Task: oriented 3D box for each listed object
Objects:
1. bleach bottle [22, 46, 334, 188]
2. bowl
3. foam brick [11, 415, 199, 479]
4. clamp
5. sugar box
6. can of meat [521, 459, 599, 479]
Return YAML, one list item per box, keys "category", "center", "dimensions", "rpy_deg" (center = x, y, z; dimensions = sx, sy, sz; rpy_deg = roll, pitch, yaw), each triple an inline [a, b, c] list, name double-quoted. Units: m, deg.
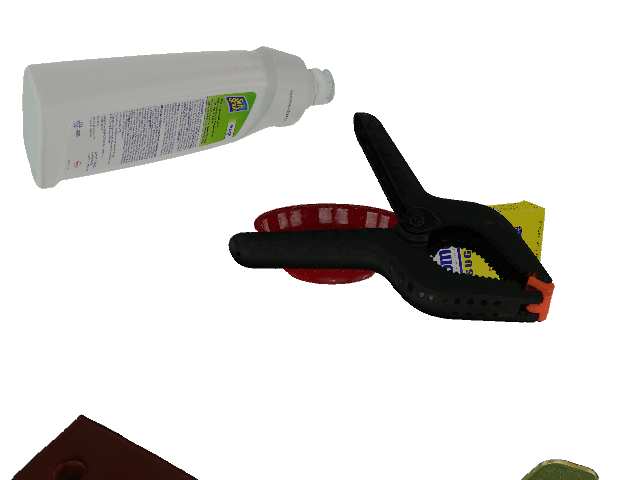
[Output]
- category: "bleach bottle"
  center: [-0.110, -0.107, 0.868]
  dimensions: [0.250, 0.068, 0.103]
  rpy_deg: [-10, -32, -22]
- category: "bowl"
  center: [0.012, 0.006, 1.111]
  dimensions: [0.162, 0.055, 0.162]
  rpy_deg: [0, 16, 0]
- category: "foam brick"
  center: [-0.084, 0.120, 0.441]
  dimensions: [0.078, 0.051, 0.052]
  rpy_deg: [22, 45, 26]
- category: "clamp"
  center: [0.054, 0.003, 0.720]
  dimensions: [0.210, 0.036, 0.164]
  rpy_deg: [33, 58, 27]
- category: "sugar box"
  center: [0.181, 0.008, 1.258]
  dimensions: [0.175, 0.093, 0.048]
  rpy_deg: [-8, 18, -30]
- category: "can of meat"
  center: [0.198, 0.252, 0.920]
  dimensions: [0.058, 0.084, 0.101]
  rpy_deg: [10, 26, 41]
